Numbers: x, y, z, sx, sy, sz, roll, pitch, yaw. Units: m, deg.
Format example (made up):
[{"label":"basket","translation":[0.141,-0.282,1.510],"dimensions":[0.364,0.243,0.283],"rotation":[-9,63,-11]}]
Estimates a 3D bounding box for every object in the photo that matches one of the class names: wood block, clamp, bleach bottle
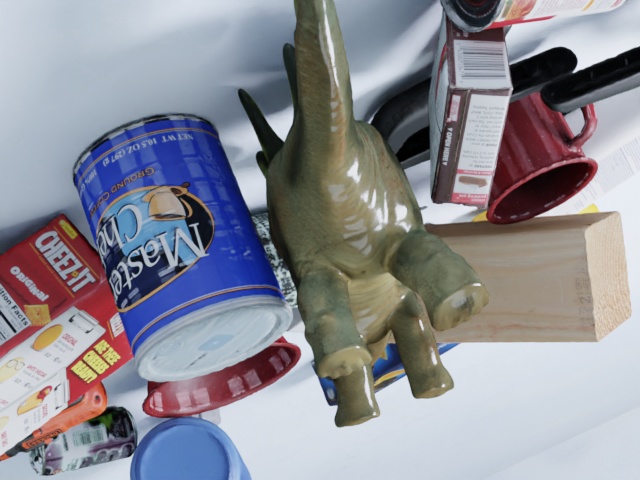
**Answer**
[{"label":"wood block","translation":[0.140,0.032,0.884],"dimensions":[0.206,0.090,0.090],"rotation":[-4,-171,34]},{"label":"clamp","translation":[0.091,-0.103,0.753],"dimensions":[0.172,0.039,0.120],"rotation":[-34,146,16]},{"label":"clamp","translation":[0.271,-0.153,0.740],"dimensions":[0.209,0.036,0.165],"rotation":[-1,135,-24]},{"label":"bleach bottle","translation":[0.277,-0.100,0.904],"dimensions":[0.251,0.068,0.102],"rotation":[-31,153,14]}]

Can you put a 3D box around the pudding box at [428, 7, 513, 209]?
[{"label":"pudding box","translation":[0.089,-0.089,0.653],"dimensions":[0.039,0.113,0.090],"rotation":[5,133,2]}]

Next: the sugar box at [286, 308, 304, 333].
[{"label":"sugar box","translation":[0.044,0.058,1.063],"dimensions":[0.093,0.048,0.175],"rotation":[-35,151,26]}]

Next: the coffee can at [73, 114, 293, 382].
[{"label":"coffee can","translation":[-0.089,0.006,0.685],"dimensions":[0.102,0.140,0.103],"rotation":[-20,158,-9]}]

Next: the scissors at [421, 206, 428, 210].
[{"label":"scissors","translation":[-0.006,0.001,0.921],"dimensions":[0.202,0.016,0.096],"rotation":[-26,158,7]}]

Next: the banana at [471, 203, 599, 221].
[{"label":"banana","translation":[0.232,-0.020,1.075],"dimensions":[0.197,0.037,0.070],"rotation":[3,145,-48]}]

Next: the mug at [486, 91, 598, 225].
[{"label":"mug","translation":[0.162,-0.076,0.821],"dimensions":[0.093,0.081,0.117],"rotation":[-3,151,-40]}]

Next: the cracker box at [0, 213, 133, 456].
[{"label":"cracker box","translation":[-0.241,0.094,0.756],"dimensions":[0.213,0.072,0.164],"rotation":[-37,163,-19]}]

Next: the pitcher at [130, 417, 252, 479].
[{"label":"pitcher","translation":[-0.128,0.267,1.134],"dimensions":[0.149,0.145,0.243],"rotation":[-4,161,-5]}]

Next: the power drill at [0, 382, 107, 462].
[{"label":"power drill","translation":[-0.291,0.149,0.929],"dimensions":[0.184,0.057,0.187],"rotation":[-25,161,-6]}]

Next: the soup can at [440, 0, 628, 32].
[{"label":"soup can","translation":[0.126,-0.160,0.615],"dimensions":[0.102,0.068,0.069],"rotation":[-13,156,-25]}]

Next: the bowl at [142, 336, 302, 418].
[{"label":"bowl","translation":[-0.102,0.114,1.033],"dimensions":[0.162,0.055,0.162],"rotation":[-20,158,-9]}]
